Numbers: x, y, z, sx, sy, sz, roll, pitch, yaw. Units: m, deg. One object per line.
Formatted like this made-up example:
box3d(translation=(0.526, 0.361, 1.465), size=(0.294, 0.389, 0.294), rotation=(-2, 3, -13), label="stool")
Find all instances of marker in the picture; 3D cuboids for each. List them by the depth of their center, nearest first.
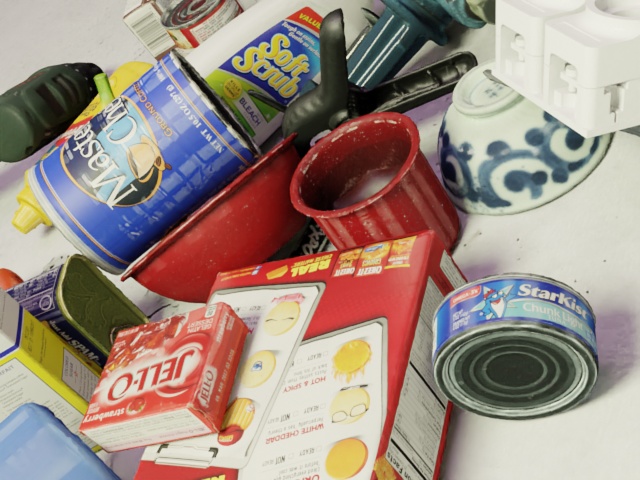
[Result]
box3d(translation=(-0.005, 0.001, 0.763), size=(0.020, 0.020, 0.121), rotation=(0, 49, 39), label="marker")

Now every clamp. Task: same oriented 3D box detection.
box3d(translation=(0.016, -0.101, 0.769), size=(0.172, 0.120, 0.039), rotation=(-38, 39, 40), label="clamp")

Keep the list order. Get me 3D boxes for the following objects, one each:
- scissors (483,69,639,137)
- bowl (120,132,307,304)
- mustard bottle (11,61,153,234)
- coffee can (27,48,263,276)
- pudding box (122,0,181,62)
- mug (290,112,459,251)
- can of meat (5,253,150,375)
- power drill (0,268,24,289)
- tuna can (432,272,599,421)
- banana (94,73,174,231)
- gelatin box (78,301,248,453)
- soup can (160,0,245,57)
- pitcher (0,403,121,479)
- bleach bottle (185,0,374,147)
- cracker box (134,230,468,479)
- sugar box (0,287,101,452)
box3d(translation=(0.185, -0.056, 0.624), size=(0.202, 0.016, 0.096), rotation=(7, 62, 21), label="scissors")
box3d(translation=(-0.061, -0.005, 0.752), size=(0.162, 0.055, 0.162), rotation=(-40, 5, 4), label="bowl")
box3d(translation=(-0.218, -0.082, 0.995), size=(0.191, 0.058, 0.096), rotation=(-54, 27, -21), label="mustard bottle")
box3d(translation=(-0.128, -0.057, 0.786), size=(0.140, 0.102, 0.103), rotation=(-39, 35, 5), label="coffee can")
box3d(translation=(-0.135, -0.197, 1.012), size=(0.039, 0.113, 0.090), rotation=(-26, 36, 18), label="pudding box")
box3d(translation=(0.034, -0.028, 0.709), size=(0.093, 0.081, 0.117), rotation=(-42, 36, -8), label="mug")
box3d(translation=(-0.182, 0.068, 0.763), size=(0.084, 0.102, 0.057), rotation=(-22, 39, 22), label="can of meat")
box3d(translation=(-0.299, 0.118, 0.840), size=(0.184, 0.057, 0.188), rotation=(-38, 36, -3), label="power drill")
box3d(translation=(0.101, 0.057, 0.555), size=(0.086, 0.086, 0.033), rotation=(-17, 42, 24), label="tuna can")
box3d(translation=(-0.154, -0.055, 0.901), size=(0.037, 0.069, 0.198), rotation=(-28, 56, -9), label="banana")
box3d(translation=(-0.089, 0.080, 0.616), size=(0.089, 0.030, 0.073), rotation=(-17, 40, 33), label="gelatin box")
box3d(translation=(-0.086, -0.173, 0.954), size=(0.069, 0.102, 0.068), rotation=(-22, 38, 18), label="soup can")
box3d(translation=(-0.209, 0.219, 0.607), size=(0.242, 0.149, 0.145), rotation=(-45, 13, -18), label="pitcher")
box3d(translation=(-0.042, -0.161, 0.903), size=(0.250, 0.102, 0.068), rotation=(-47, 27, -15), label="bleach bottle")
box3d(translation=(-0.011, 0.105, 0.607), size=(0.164, 0.072, 0.213), rotation=(-12, 43, 33), label="cracker box")
box3d(translation=(-0.217, 0.089, 0.703), size=(0.093, 0.176, 0.048), rotation=(-27, 37, 13), label="sugar box")
